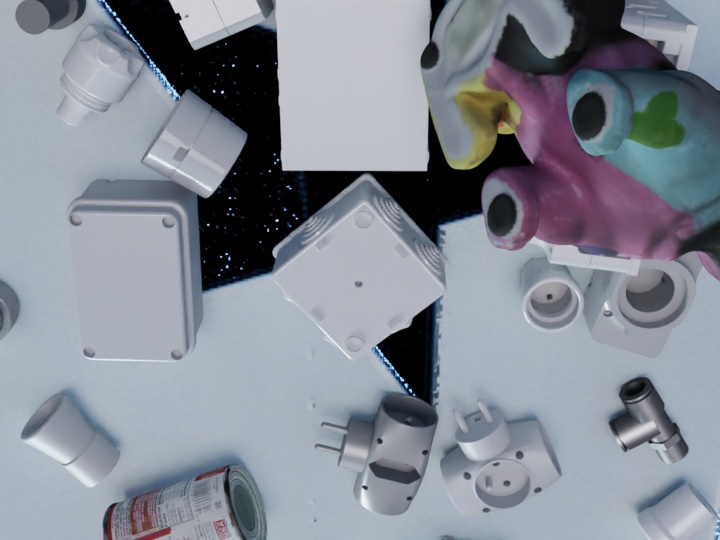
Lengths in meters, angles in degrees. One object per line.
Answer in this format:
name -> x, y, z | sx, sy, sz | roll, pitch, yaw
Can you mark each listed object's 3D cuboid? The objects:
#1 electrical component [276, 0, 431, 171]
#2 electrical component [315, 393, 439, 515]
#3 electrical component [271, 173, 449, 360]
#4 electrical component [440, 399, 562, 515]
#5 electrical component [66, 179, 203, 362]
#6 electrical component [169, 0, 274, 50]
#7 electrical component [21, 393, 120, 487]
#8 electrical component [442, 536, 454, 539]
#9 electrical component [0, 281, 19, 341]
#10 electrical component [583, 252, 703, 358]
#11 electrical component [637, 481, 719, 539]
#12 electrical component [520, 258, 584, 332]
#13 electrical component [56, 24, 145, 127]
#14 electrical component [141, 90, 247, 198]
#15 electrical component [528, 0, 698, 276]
electrical component -> -0.003, -0.140, 0.646 | 0.089, 0.061, 0.150 | 0, 113, 2
electrical component -> 0.008, 0.128, 0.772 | 0.079, 0.043, 0.077 | 15, 113, -3
electrical component -> 0.000, 0.000, 0.714 | 0.100, 0.048, 0.099 | -38, 107, 17
electrical component -> 0.093, 0.127, 0.768 | 0.077, 0.044, 0.079 | -24, 109, 12
electrical component -> -0.148, 0.001, 0.715 | 0.078, 0.057, 0.113 | 1, 114, 2
electrical component -> -0.089, -0.186, 0.636 | 0.056, 0.050, 0.089 | -20, 111, 11
electrical component -> -0.207, 0.126, 0.782 | 0.044, 0.044, 0.065 | -36, 112, 16
electrical component -> 0.074, 0.249, 0.799 | 0.062, 0.096, 0.061 | 13, 117, 29
electrical component -> -0.262, 0.034, 0.735 | 0.045, 0.055, 0.045 | 1, 113, 2
electrical component -> 0.187, 0.006, 0.706 | 0.050, 0.055, 0.089 | 17, 113, -5
electrical component -> 0.234, 0.183, 0.791 | 0.040, 0.040, 0.046 | 43, 103, -15
electrical component -> 0.126, 0.014, 0.717 | 0.040, 0.046, 0.040 | 1, 113, 2
electrical component -> -0.167, -0.118, 0.672 | 0.043, 0.043, 0.062 | 35, 111, -12
electrical component -> -0.104, -0.078, 0.682 | 0.047, 0.055, 0.055 | 33, 111, -15
electrical component -> 0.145, -0.085, 0.649 | 0.062, 0.089, 0.150 | 7, 113, -1
